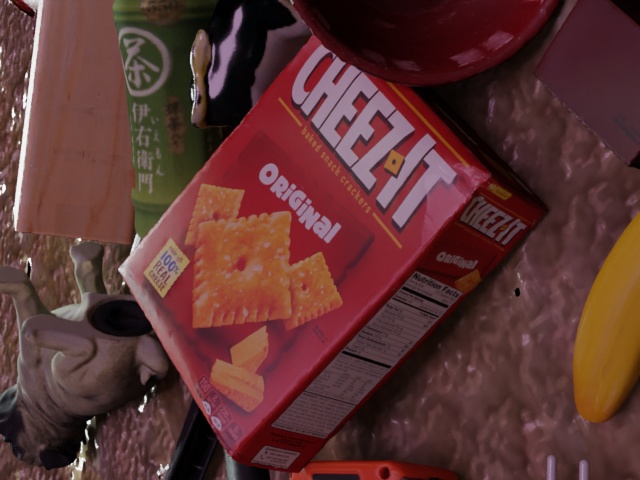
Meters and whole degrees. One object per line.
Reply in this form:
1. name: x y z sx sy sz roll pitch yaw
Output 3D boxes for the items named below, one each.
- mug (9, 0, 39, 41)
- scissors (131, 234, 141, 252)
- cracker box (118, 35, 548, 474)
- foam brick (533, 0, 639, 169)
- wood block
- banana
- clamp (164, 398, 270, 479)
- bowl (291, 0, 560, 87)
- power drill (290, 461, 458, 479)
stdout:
1. mug: -0.213 -0.217 0.893 0.082 0.093 0.117 19 93 43
2. scissors: -0.128 -0.075 0.841 0.202 0.016 0.096 -57 47 29
3. cracker box: -0.004 0.001 0.615 0.214 0.072 0.164 -49 52 16
4. foam brick: 0.150 -0.074 0.498 0.053 0.051 0.078 -58 47 29
5. wood block: -0.178 -0.110 0.820 0.091 0.090 0.206 -145 63 -70
6. banana: 0.170 0.005 0.478 0.198 0.037 0.070 -48 53 35
7. clamp: -0.058 0.095 0.711 0.165 0.036 0.210 1 81 64
8. bowl: 0.052 -0.165 0.567 0.055 0.162 0.162 -124 47 -75
9. power drill: 0.014 0.220 0.600 0.185 0.057 0.187 -14 67 46
